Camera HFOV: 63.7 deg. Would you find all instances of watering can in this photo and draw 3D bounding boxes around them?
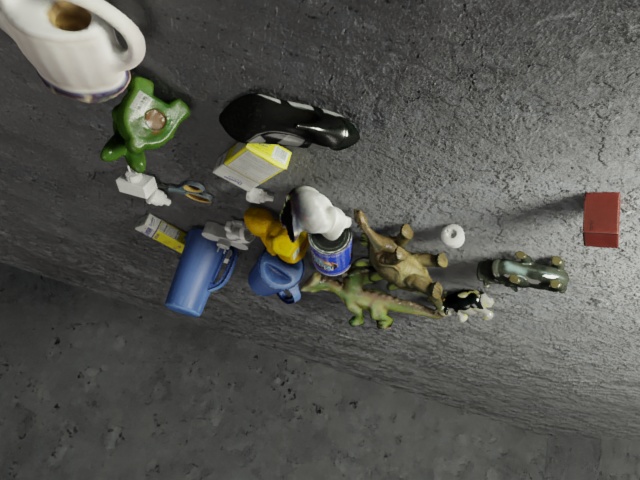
[{"bbox_3d":[-0.428,-0.322,0.783,0.347,0.106,0.220,16,157,-1],"label":"watering can"}]

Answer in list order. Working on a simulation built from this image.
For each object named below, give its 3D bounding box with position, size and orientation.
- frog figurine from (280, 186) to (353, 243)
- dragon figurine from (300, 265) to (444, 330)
[{"bbox_3d":[0.003,-0.056,1.113,0.160,0.122,0.138,-3,-171,-22],"label":"frog figurine"},{"bbox_3d":[0.148,0.152,1.496,0.410,0.125,0.237,1,145,15],"label":"dragon figurine"}]
